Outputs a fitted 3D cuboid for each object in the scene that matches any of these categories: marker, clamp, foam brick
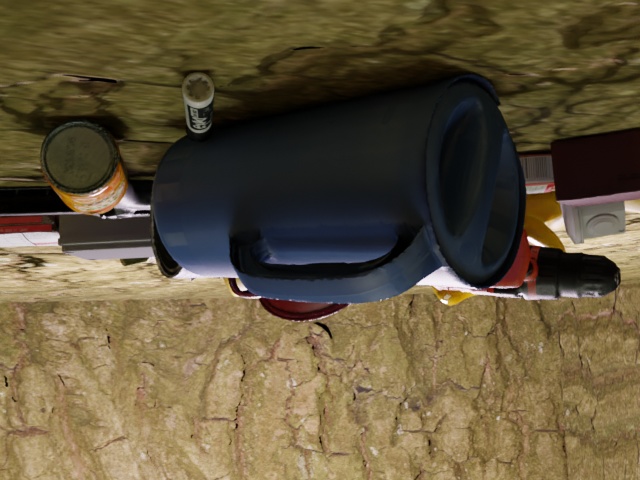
[{"bbox_3d":[-0.077,-0.082,0.679,0.020,0.020,0.121,-2,174,-6],"label":"marker"},{"bbox_3d":[-0.181,-0.040,0.958,0.165,0.036,0.209,-8,174,41],"label":"clamp"},{"bbox_3d":[0.240,-0.059,0.891,0.078,0.053,0.051,-6,174,32],"label":"foam brick"}]

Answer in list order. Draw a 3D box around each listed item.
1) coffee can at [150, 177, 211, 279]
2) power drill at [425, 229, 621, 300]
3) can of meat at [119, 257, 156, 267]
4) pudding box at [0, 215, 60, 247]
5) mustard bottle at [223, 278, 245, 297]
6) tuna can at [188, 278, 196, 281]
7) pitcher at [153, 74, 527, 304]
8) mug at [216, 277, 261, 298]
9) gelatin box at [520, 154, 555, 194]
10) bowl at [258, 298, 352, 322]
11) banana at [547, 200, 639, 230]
[{"bbox_3d":[-0.060,-0.019,0.892,0.140,0.103,0.103,0,173,-26],"label":"coffee can"},{"bbox_3d":[0.169,0.024,0.965,0.185,0.057,0.187,1,172,22],"label":"power drill"},{"bbox_3d":[-0.178,-0.002,1.238,0.083,0.057,0.102,-3,175,-31],"label":"can of meat"},{"bbox_3d":[-0.311,-0.017,1.120,0.090,0.039,0.113,-1,172,-4],"label":"pudding box"},{"bbox_3d":[-0.088,0.012,1.218,0.058,0.096,0.192,-2,174,-5],"label":"mustard bottle"},{"bbox_3d":[-0.126,-0.004,1.091,0.034,0.086,0.086,27,176,5],"label":"tuna can"},{"bbox_3d":[0.001,-0.025,0.716,0.243,0.145,0.149,-3,172,36],"label":"pitcher"},{"bbox_3d":[-0.063,-0.003,1.007,0.081,0.117,0.093,-9,168,10],"label":"mug"},{"bbox_3d":[0.168,-0.059,0.974,0.089,0.030,0.073,-3,176,9],"label":"gelatin box"},{"bbox_3d":[-0.007,0.001,1.071,0.162,0.162,0.055,-6,138,30],"label":"bowl"},{"bbox_3d":[0.293,-0.037,1.095,0.037,0.069,0.198,-36,-160,-25],"label":"banana"}]
